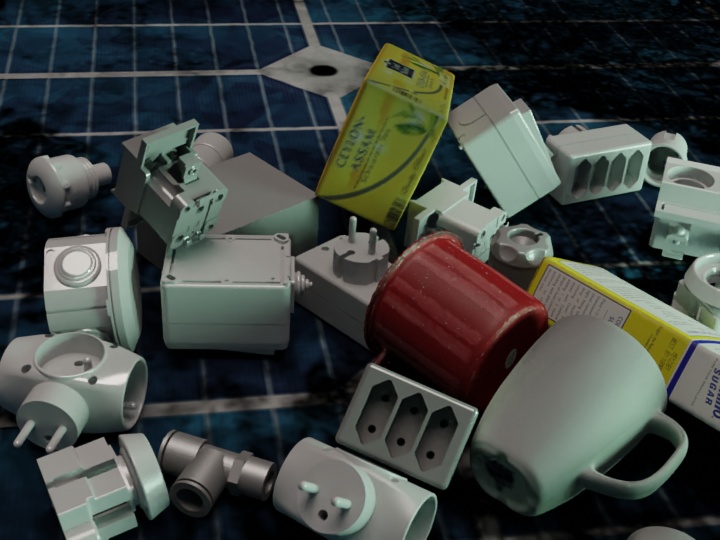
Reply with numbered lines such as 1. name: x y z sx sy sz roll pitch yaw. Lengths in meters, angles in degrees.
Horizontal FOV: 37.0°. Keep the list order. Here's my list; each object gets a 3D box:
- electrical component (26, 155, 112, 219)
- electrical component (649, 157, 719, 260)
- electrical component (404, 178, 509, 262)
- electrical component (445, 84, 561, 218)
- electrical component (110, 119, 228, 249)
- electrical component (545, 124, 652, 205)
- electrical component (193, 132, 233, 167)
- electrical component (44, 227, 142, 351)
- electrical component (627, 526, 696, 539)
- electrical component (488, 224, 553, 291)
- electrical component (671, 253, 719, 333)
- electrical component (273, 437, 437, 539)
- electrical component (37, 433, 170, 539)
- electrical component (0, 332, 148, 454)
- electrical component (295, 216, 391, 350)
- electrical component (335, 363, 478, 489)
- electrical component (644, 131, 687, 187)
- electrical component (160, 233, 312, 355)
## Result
1. electrical component: -0.223 -0.069 0.835 0.048 0.048 0.062 30 34 33
2. electrical component: 0.289 -0.038 0.824 0.121 0.063 0.078 14 35 14
3. electrical component: 0.073 -0.032 0.813 0.064 0.042 0.081 26 41 27
4. electrical component: 0.119 -0.093 0.863 0.061 0.096 0.061 -33 31 8
5. electrical component: -0.121 -0.052 0.686 0.042 0.081 0.063 -29 68 -38
6. electrical component: 0.190 -0.099 0.920 0.083 0.047 0.075 -12 37 -22
7. electrical component: -0.128 -0.085 0.873 0.044 0.044 0.065 10 30 8
8. electrical component: -0.169 0.014 0.686 0.051 0.080 0.080 -5 35 -5
9. electrical component: 0.127 0.162 0.527 0.079 0.043 0.077 15 36 16
10. electrical component: 0.109 0.003 0.746 0.043 0.062 0.043 3 34 -2
11. electrical component: 0.246 0.026 0.731 0.058 0.057 0.078 -8 36 -17
12. electrical component: -0.008 0.118 0.555 0.077 0.079 0.044 21 82 23
13. electrical component: -0.134 0.116 0.569 0.055 0.048 0.066 -20 40 -20
14. electrical component: -0.173 0.076 0.623 0.077 0.044 0.079 9 35 7
15. electrical component: 0.000 0.000 0.726 0.083 0.075 0.047 31 42 34
16. electrical component: 0.028 0.090 0.612 0.066 0.047 0.076 23 -7 9
17. electrical component: 0.265 -0.098 0.934 0.040 0.040 0.046 15 29 15
18. electrical component: -0.080 0.017 0.706 0.096 0.061 0.061 1 34 -4
